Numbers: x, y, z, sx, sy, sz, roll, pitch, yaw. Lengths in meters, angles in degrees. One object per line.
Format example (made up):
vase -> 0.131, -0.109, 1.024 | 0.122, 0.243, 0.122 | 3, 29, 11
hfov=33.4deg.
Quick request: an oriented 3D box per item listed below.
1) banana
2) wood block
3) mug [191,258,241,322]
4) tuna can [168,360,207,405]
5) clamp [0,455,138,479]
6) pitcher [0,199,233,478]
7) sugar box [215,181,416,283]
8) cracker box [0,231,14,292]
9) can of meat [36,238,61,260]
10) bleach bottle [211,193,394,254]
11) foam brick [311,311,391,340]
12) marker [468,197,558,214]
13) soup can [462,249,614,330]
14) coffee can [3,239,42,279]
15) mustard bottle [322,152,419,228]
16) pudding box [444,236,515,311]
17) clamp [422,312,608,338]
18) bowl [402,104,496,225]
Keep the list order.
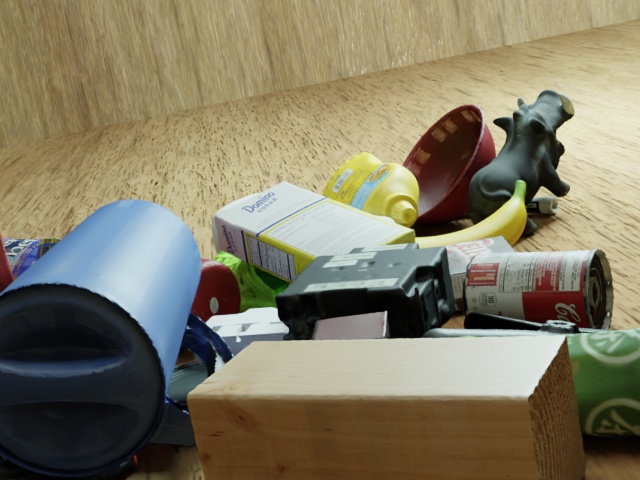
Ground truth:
banana -> 0.125, 0.002, 1.055 | 0.197, 0.037, 0.070 | -18, 49, -7
wood block -> 0.039, 0.114, 0.624 | 0.206, 0.090, 0.090 | -4, 16, 27
mug -> -0.133, 0.064, 0.970 | 0.082, 0.093, 0.117 | 7, 52, 38
tuna can -> -0.088, 0.120, 0.803 | 0.086, 0.034, 0.086 | -10, 15, 3
clamp -> -0.231, 0.167, 0.724 | 0.209, 0.036, 0.165 | -15, 8, -26
pitcher -> -0.146, 0.058, 0.766 | 0.145, 0.149, 0.242 | -20, 16, 9
sugar box -> -0.006, 0.001, 0.981 | 0.093, 0.048, 0.176 | -29, 33, -33
cracker box -> -0.366, 0.050, 1.017 | 0.214, 0.164, 0.071 | 4, 22, 45
can of meat -> -0.221, 0.050, 0.989 | 0.058, 0.084, 0.102 | -4, -17, 29
bleach bottle -> 0.000, -0.007, 1.170 | 0.251, 0.068, 0.102 | 5, 21, 41
foam brick -> 0.026, 0.096, 0.727 | 0.051, 0.078, 0.053 | -8, 16, 7
marker -> 0.212, -0.039, 1.218 | 0.121, 0.020, 0.020 | 1, 19, 38
soup can -> 0.171, 0.043, 0.841 | 0.102, 0.068, 0.068 | -3, 17, 31
coffee can -> -0.292, 0.049, 1.089 | 0.141, 0.103, 0.102 | 1, 18, 37
mustard bottle -> 0.064, -0.045, 1.223 | 0.096, 0.058, 0.192 | -53, 21, -2
pudding box -> 0.134, 0.030, 0.971 | 0.090, 0.039, 0.113 | -11, 14, 1
clamp -> 0.157, 0.076, 0.744 | 0.172, 0.039, 0.120 | 3, 10, 33
bowl -> 0.152, -0.075, 1.234 | 0.162, 0.055, 0.162 | -47, 23, 26
